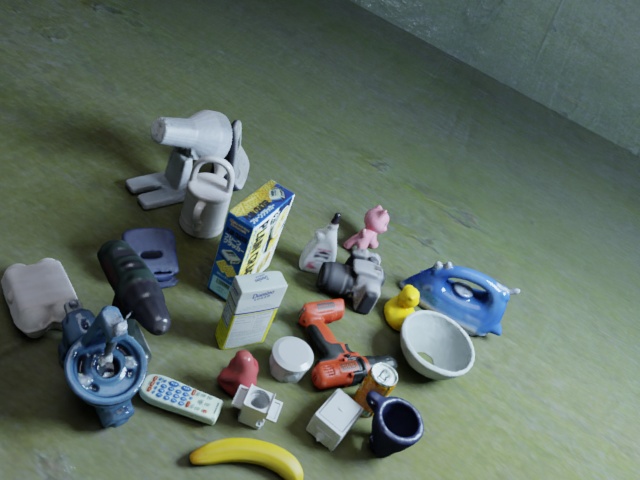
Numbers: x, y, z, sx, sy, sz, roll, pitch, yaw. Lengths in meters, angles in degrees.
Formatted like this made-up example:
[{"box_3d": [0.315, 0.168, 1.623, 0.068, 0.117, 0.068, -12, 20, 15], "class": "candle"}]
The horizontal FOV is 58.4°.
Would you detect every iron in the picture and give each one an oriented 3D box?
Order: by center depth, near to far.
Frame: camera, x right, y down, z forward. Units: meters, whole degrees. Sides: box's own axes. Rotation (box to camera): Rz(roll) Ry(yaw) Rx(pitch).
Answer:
[{"box_3d": [0.327, 0.115, 1.340, 0.258, 0.141, 0.119, 25, 38, 2], "class": "iron"}]

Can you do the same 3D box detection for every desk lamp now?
[{"box_3d": [-0.318, -0.193, 1.308, 0.204, 0.213, 0.117, -21, 56, -42], "class": "desk lamp"}]

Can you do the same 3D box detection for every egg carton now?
[{"box_3d": [-0.488, 0.098, 1.001, 0.107, 0.069, 0.150, -14, 52, -38], "class": "egg carton"}]

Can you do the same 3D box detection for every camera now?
[{"box_3d": [0.069, 0.075, 1.287, 0.137, 0.101, 0.143, 15, 39, -11], "class": "camera"}]

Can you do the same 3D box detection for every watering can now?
[{"box_3d": [-0.245, -0.110, 1.265, 0.101, 0.194, 0.172, 5, 42, -22], "class": "watering can"}]

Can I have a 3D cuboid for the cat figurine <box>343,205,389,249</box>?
[{"box_3d": [0.127, -0.031, 1.426, 0.067, 0.117, 0.128, 35, 40, 14], "class": "cat figurine"}]

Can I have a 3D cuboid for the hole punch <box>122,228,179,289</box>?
[{"box_3d": [-0.334, 0.037, 1.133, 0.109, 0.091, 0.101, -3, 46, -30], "class": "hole punch"}]

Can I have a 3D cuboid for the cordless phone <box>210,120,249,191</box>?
[{"box_3d": [-0.210, -0.229, 1.428, 0.094, 0.185, 0.147, 16, 39, -10], "class": "cordless phone"}]

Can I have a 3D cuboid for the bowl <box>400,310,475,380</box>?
[{"box_3d": [0.236, 0.234, 1.210, 0.168, 0.074, 0.167, 14, 39, -12], "class": "bowl"}]

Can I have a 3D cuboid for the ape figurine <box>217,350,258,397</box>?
[{"box_3d": [-0.139, 0.229, 1.010, 0.078, 0.092, 0.076, -3, 46, -30], "class": "ape figurine"}]

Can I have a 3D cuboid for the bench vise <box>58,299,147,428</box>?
[{"box_3d": [-0.350, 0.161, 0.877, 0.207, 0.219, 0.122, 35, 40, 14], "class": "bench vise"}]

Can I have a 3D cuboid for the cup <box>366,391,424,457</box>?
[{"box_3d": [0.115, 0.332, 1.018, 0.117, 0.095, 0.092, 41, 42, 21], "class": "cup"}]

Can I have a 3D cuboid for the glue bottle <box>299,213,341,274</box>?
[{"box_3d": [0.012, 0.005, 1.281, 0.078, 0.173, 0.037, 8, 41, -19], "class": "glue bottle"}]

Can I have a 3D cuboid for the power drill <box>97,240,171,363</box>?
[{"box_3d": [-0.313, 0.120, 0.953, 0.076, 0.208, 0.229, -11, 50, -36], "class": "power drill"}]

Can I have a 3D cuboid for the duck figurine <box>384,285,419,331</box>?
[{"box_3d": [0.191, 0.146, 1.280, 0.077, 0.086, 0.104, 21, 38, -3], "class": "duck figurine"}]
